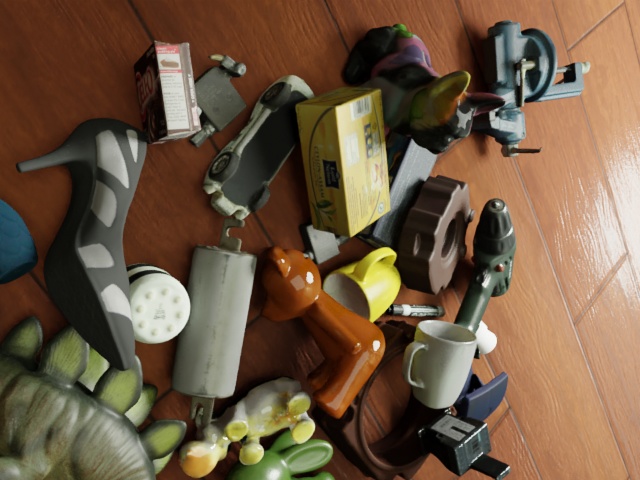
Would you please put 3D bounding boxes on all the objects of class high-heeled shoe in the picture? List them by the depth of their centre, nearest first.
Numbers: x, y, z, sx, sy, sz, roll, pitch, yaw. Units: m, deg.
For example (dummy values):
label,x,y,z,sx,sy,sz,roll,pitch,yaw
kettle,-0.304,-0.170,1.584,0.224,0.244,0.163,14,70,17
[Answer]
label,x,y,z,sx,sy,sz,roll,pitch,yaw
high-heeled shoe,-0.204,-0.004,0.552,0.145,0.086,0.248,-26,95,-49

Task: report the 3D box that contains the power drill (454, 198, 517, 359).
label,x,y,z,sx,sy,sz,roll,pitch,yaw
power drill,0.244,0.069,0.838,0.207,0.086,0.231,-67,153,-18

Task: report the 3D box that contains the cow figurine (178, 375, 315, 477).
label,x,y,z,sx,sy,sz,roll,pitch,yaw
cow figurine,-0.096,0.223,0.668,0.167,0.098,0.068,-19,111,-13

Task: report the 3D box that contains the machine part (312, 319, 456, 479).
label,x,y,z,sx,sy,sz,roll,pitch,yaw
machine part,0.105,0.237,0.799,0.201,0.087,0.200,-44,116,-22

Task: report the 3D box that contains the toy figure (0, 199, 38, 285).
label,x,y,z,sx,sy,sz,roll,pitch,yaw
toy figure,-0.320,-0.033,0.493,0.058,0.064,0.154,-33,88,-19

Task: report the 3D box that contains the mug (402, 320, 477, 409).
label,x,y,z,sx,sy,sz,roll,pitch,yaw
mug,0.157,0.174,0.731,0.109,0.081,0.107,-3,104,-39

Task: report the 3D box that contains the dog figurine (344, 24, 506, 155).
label,x,y,z,sx,sy,sz,roll,pitch,yaw
dog figurine,0.134,-0.205,0.704,0.108,0.219,0.191,22,82,-37

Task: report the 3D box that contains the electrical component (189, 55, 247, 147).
label,x,y,z,sx,sy,sz,roll,pitch,yaw
electrical component,-0.128,-0.169,0.633,0.102,0.045,0.078,-44,114,-24

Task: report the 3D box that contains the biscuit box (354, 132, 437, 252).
label,x,y,z,sx,sy,sz,roll,pitch,yaw
biscuit box,0.116,-0.085,0.796,0.062,0.059,0.202,30,78,-31

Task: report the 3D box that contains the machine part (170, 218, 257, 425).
label,x,y,z,sx,sy,sz,roll,pitch,yaw
machine part,-0.126,0.094,0.636,0.079,0.079,0.243,9,88,-34

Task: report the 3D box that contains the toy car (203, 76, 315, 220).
label,x,y,z,sx,sy,sz,roll,pitch,yaw
toy car,-0.071,-0.116,0.670,0.073,0.056,0.201,44,71,-36

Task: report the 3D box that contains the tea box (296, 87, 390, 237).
label,x,y,z,sx,sy,sz,roll,pitch,yaw
tea box,0.033,-0.101,0.689,0.098,0.068,0.169,-31,125,-41

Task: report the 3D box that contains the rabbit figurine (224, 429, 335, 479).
label,x,y,z,sx,sy,sz,roll,pitch,yaw
rabbit figurine,-0.043,0.323,0.683,0.170,0.121,0.159,51,60,-29

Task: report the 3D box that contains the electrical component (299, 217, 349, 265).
label,x,y,z,sx,sy,sz,roll,pitch,yaw
electrical component,-0.002,-0.002,0.745,0.094,0.021,0.063,-27,108,-29

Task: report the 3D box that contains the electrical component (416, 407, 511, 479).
label,x,y,z,sx,sy,sz,roll,pitch,yaw
electrical component,0.201,0.286,0.745,0.075,0.119,0.047,-23,106,-28

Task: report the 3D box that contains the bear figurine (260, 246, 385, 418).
label,x,y,z,sx,sy,sz,roll,pitch,yaw
bear figurine,-0.017,0.104,0.673,0.196,0.120,0.132,40,86,-8

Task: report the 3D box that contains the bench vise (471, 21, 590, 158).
label,x,y,z,sx,sy,sz,roll,pitch,yaw
bench vise,0.363,-0.256,0.909,0.241,0.129,0.223,-12,92,-21

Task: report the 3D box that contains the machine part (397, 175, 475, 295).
label,x,y,z,sx,sy,sz,roll,pitch,yaw
machine part,0.175,-0.006,0.802,0.179,0.056,0.179,-35,133,-48

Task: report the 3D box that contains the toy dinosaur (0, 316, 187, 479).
label,x,y,z,sx,sy,sz,roll,pitch,yaw
toy dinosaur,-0.268,0.189,0.537,0.470,0.105,0.198,51,59,-20

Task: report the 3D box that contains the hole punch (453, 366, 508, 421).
label,x,y,z,sx,sy,sz,roll,pitch,yaw
hole punch,0.252,0.271,0.902,0.142,0.092,0.115,-20,108,-35
